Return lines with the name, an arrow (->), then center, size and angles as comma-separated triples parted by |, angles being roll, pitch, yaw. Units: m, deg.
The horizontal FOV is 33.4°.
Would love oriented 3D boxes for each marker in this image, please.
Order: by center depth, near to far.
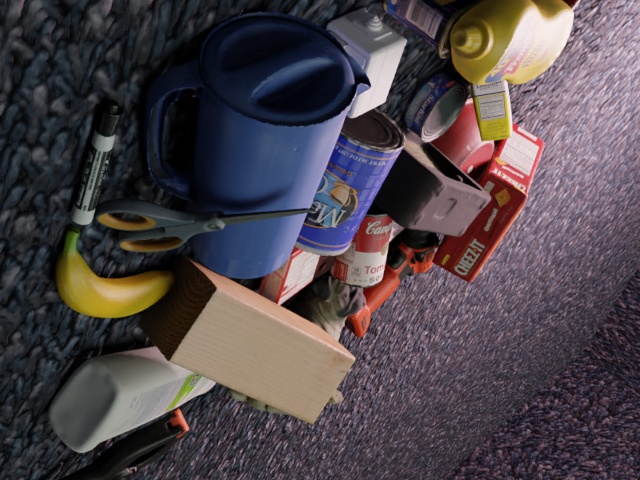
marker -> -0.183, -0.063, 0.872 | 0.020, 0.020, 0.121 | -24, 148, -46

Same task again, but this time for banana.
banana -> -0.196, 0.043, 1.001 | 0.069, 0.037, 0.197 | -49, 159, 2

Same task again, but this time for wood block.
wood block -> -0.076, 0.108, 1.135 | 0.205, 0.090, 0.091 | 30, 94, -38

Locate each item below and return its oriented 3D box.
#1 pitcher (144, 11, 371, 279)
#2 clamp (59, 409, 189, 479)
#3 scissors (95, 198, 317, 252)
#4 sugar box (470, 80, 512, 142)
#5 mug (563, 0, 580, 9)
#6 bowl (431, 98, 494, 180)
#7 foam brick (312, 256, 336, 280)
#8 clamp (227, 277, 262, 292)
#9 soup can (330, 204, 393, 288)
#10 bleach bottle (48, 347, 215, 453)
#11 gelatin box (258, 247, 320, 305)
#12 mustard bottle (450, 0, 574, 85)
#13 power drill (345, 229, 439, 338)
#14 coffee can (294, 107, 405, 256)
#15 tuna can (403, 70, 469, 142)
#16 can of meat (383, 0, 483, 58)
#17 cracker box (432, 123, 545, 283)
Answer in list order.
pitcher -> -0.066, -0.073, 0.955 | 0.144, 0.149, 0.243 | -52, 168, -38
clamp -> -0.241, 0.262, 1.228 | 0.210, 0.036, 0.164 | -38, 162, 22
scissors -> -0.110, -0.022, 0.917 | 0.202, 0.016, 0.096 | -14, 150, 35
sugar box -> 0.201, -0.196, 1.283 | 0.048, 0.093, 0.176 | -10, 159, 12
mug -> 0.244, -0.295, 1.209 | 0.117, 0.081, 0.093 | -38, 156, -27
bowl -> 0.185, -0.112, 1.444 | 0.162, 0.055, 0.162 | -39, 156, -21
foam brick -> -0.008, 0.002, 1.269 | 0.052, 0.051, 0.078 | -29, 151, -42
clamp -> -0.090, 0.047, 1.209 | 0.171, 0.039, 0.120 | -37, 149, -24
soup can -> 0.051, -0.001, 1.299 | 0.068, 0.069, 0.102 | -24, 132, -46
bleach bottle -> -0.186, 0.163, 1.192 | 0.103, 0.068, 0.250 | -51, 162, 17
gelatin box -> -0.031, 0.025, 1.207 | 0.073, 0.030, 0.089 | -37, 154, -44
mustard bottle -> 0.179, -0.198, 1.049 | 0.191, 0.058, 0.096 | -14, 145, -55
power drill -> 0.097, 0.044, 1.534 | 0.187, 0.057, 0.184 | -43, 158, -12
coffee can -> 0.014, -0.068, 1.124 | 0.102, 0.103, 0.140 | -19, 144, -51
tuna can -> 0.141, -0.163, 1.300 | 0.086, 0.034, 0.086 | -40, 157, -21
can of meat -> 0.126, -0.240, 1.075 | 0.101, 0.084, 0.057 | -32, 154, -36
cracker box -> 0.249, -0.057, 1.546 | 0.164, 0.072, 0.213 | -62, 177, 31
